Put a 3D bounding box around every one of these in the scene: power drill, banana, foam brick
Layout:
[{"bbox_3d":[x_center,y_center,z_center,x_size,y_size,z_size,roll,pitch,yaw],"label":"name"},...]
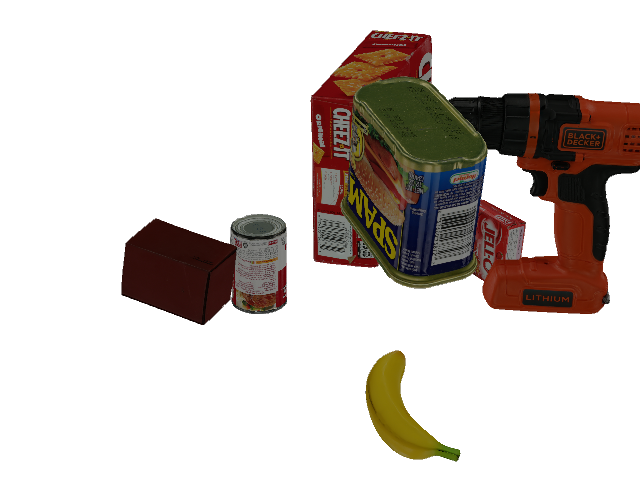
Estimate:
[{"bbox_3d":[0.181,-0.032,0.891,0.184,0.188,0.057,4,29,5],"label":"power drill"},{"bbox_3d":[0.081,0.174,1.123,0.069,0.037,0.198,10,24,-19],"label":"banana"},{"bbox_3d":[-0.115,0.025,0.867,0.078,0.051,0.052,19,30,15],"label":"foam brick"}]

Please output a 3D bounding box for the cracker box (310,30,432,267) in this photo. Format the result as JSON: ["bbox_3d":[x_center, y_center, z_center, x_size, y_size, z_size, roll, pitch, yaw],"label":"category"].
[{"bbox_3d":[0.054,-0.094,1.026,0.072,0.164,0.213,7,28,16],"label":"cracker box"}]

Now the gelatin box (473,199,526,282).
[{"bbox_3d":[0.203,0.006,1.261,0.030,0.089,0.073,-15,32,-29],"label":"gelatin box"}]

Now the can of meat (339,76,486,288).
[{"bbox_3d":[0.054,-0.036,0.626,0.057,0.084,0.102,-12,39,-19],"label":"can of meat"}]

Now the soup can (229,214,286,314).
[{"bbox_3d":[-0.074,0.027,1.278,0.068,0.102,0.068,1,25,0],"label":"soup can"}]
